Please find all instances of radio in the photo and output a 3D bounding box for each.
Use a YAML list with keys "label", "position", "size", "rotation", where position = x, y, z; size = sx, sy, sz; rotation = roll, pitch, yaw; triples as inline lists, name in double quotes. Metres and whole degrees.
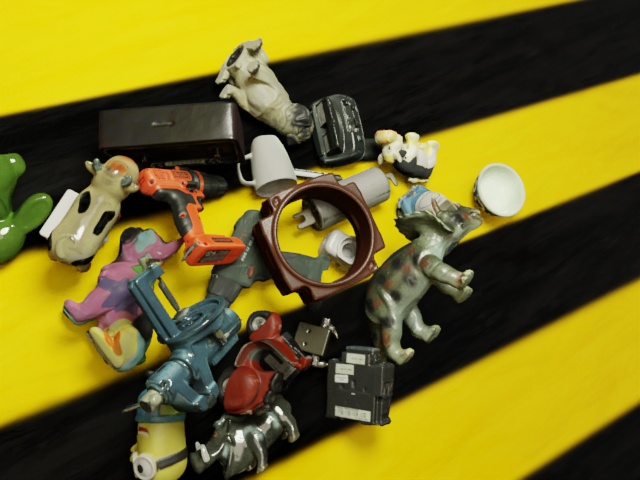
- label: "radio"
  position: [-0.247, -0.175, 0.928]
  size: [0.230, 0.131, 0.073]
  rotation: [-3, 79, 1]

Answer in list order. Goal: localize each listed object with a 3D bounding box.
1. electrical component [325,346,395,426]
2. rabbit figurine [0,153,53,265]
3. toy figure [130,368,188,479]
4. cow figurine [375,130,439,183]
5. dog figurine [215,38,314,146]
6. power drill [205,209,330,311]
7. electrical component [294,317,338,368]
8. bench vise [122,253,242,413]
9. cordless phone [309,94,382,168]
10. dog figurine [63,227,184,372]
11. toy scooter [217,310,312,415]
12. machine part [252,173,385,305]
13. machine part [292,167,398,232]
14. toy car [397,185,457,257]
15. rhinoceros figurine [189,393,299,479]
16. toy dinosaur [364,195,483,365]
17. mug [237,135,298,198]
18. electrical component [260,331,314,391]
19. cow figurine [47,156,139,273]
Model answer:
- label: "electrical component"
  position: [0.073, 0.261, 0.975]
  size: [0.058, 0.115, 0.134]
  rotation: [18, 76, -61]
- label: "rabbit figurine"
  position: [-0.519, -0.046, 0.864]
  size: [0.159, 0.121, 0.170]
  rotation: [-16, 102, -28]
- label: "toy figure"
  position: [-0.256, 0.303, 0.876]
  size: [0.089, 0.082, 0.180]
  rotation: [8, 73, -18]
- label: "cow figurine"
  position: [0.174, -0.173, 1.120]
  size: [0.167, 0.068, 0.098]
  rotation: [7, 90, -39]
- label: "dog figurine"
  position: [-0.099, -0.290, 1.072]
  size: [0.190, 0.121, 0.172]
  rotation: [34, 40, -39]
- label: "power drill"
  position: [-0.095, 0.071, 0.991]
  size: [0.207, 0.086, 0.232]
  rotation: [15, 74, -8]
- label: "electrical component"
  position: [-0.009, 0.193, 1.007]
  size: [0.078, 0.045, 0.102]
  rotation: [7, 71, 12]
- label: "bench vise"
  position: [-0.226, 0.137, 0.823]
  size: [0.224, 0.129, 0.240]
  rotation: [-41, 111, -40]
- label: "cordless phone"
  position: [0.075, -0.229, 1.122]
  size: [0.184, 0.089, 0.146]
  rotation: [-6, 80, -32]
- label: "dog figurine"
  position: [-0.302, 0.085, 0.896]
  size: [0.219, 0.108, 0.191]
  rotation: [-41, 92, -25]
- label: "toy scooter"
  position: [-0.088, 0.215, 0.892]
  size: [0.135, 0.075, 0.184]
  rotation: [19, 81, 28]
- label: "machine part"
  position: [-0.002, -0.003, 0.949]
  size: [0.201, 0.087, 0.201]
  rotation: [-23, 85, -21]
- label: "machine part"
  position: [0.053, -0.083, 1.071]
  size: [0.243, 0.079, 0.079]
  rotation: [-26, 87, -21]
- label: "toy car"
  position: [0.242, -0.046, 1.116]
  size: [0.109, 0.103, 0.161]
  rotation: [-38, 94, -23]
- label: "rhinoceros figurine"
  position: [-0.127, 0.338, 0.915]
  size: [0.190, 0.073, 0.112]
  rotation: [-29, 90, -23]
- label: "toy dinosaur"
  position: [0.160, 0.094, 1.018]
  size: [0.192, 0.131, 0.404]
  rotation: [44, 102, 28]
- label: "mug"
  position: [-0.108, -0.144, 1.034]
  size: [0.109, 0.080, 0.107]
  rotation: [-9, 71, -16]
- label: "electrical component"
  position: [-0.076, 0.200, 0.962]
  size: [0.075, 0.048, 0.119]
  rotation: [-43, 85, 6]
- label: "cow figurine"
  position: [-0.353, -0.049, 0.842]
  size: [0.085, 0.127, 0.195]
  rotation: [31, 72, -13]
